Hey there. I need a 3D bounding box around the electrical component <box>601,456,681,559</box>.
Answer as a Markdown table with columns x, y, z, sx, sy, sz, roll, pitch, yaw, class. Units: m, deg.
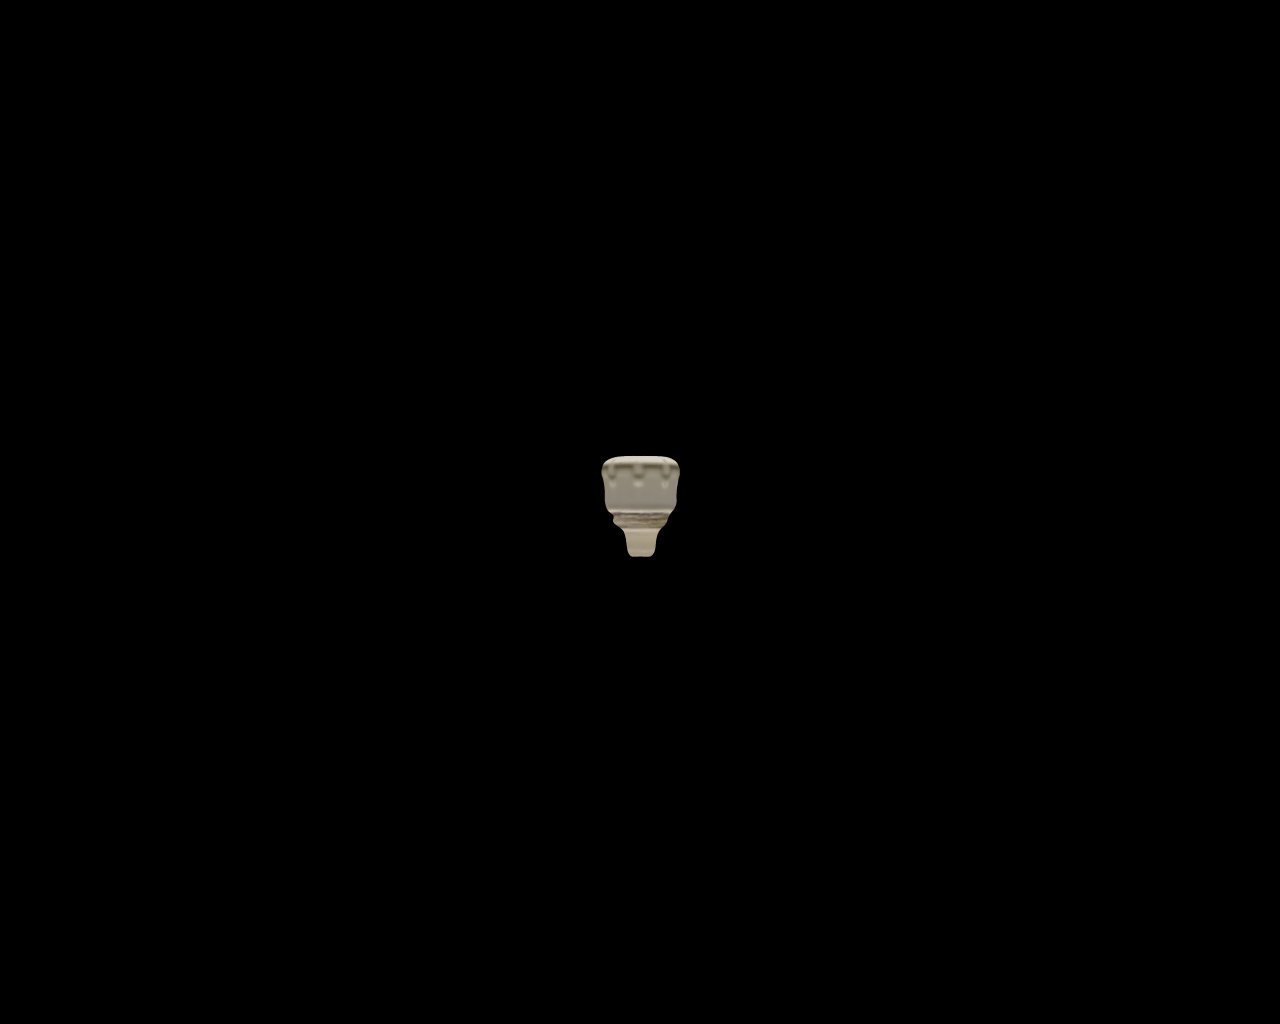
| x | y | z | sx | sy | sz | roll | pitch | yaw | class |
| --- | --- | --- | --- | --- | --- | --- | --- | --- | --- |
| 0.001 | -0.003 | 0.650 | 0.048 | 0.062 | 0.048 | 0 | 0 | 0 | electrical component |
